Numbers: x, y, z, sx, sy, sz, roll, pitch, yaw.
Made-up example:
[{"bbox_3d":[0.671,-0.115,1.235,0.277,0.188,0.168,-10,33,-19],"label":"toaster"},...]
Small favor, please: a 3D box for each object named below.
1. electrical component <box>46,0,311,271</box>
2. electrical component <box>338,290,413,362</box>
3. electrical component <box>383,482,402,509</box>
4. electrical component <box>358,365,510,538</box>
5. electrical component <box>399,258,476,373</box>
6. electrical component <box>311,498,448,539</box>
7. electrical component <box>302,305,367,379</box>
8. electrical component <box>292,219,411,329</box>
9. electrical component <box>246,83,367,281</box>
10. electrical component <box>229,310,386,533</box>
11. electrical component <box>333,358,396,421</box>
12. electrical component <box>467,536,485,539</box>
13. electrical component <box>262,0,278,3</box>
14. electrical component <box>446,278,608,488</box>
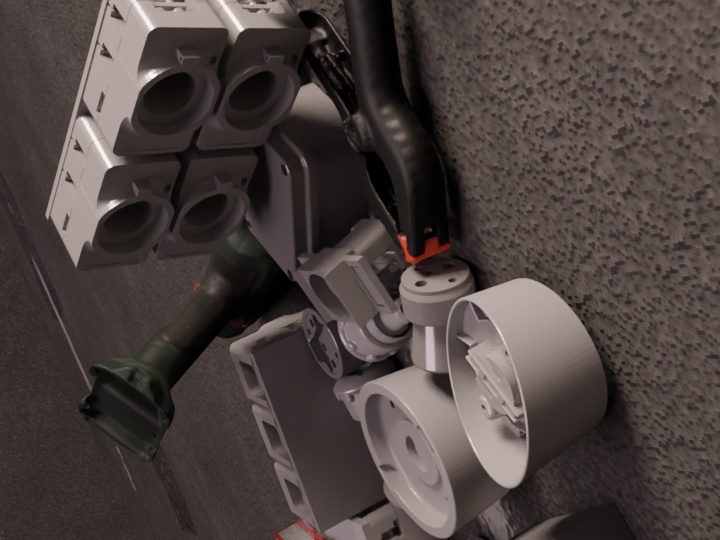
[{"bbox_3d":[-0.113,-0.083,0.654,0.060,0.105,0.186,56,136,29],"label":"electrical component"},{"bbox_3d":[0.017,0.033,0.713,0.048,0.048,0.062,64,150,4],"label":"electrical component"},{"bbox_3d":[0.040,0.135,0.769,0.044,0.044,0.065,45,145,40],"label":"electrical component"},{"bbox_3d":[0.053,0.108,0.685,0.108,0.060,0.108,48,152,36],"label":"electrical component"},{"bbox_3d":[0.048,0.026,0.635,0.045,0.045,0.055,32,140,53],"label":"electrical component"},{"bbox_3d":[0.010,0.216,0.888,0.150,0.062,0.089,5,118,65],"label":"electrical component"},{"bbox_3d":[-0.008,0.044,0.772,0.055,0.047,0.055,48,152,36],"label":"electrical component"},{"bbox_3d":[0.000,0.000,0.685,0.042,0.064,0.081,57,156,-20],"label":"electrical component"},{"bbox_3d":[-0.039,-0.058,0.727,0.078,0.057,0.113,48,152,36],"label":"electrical component"},{"bbox_3d":[-0.030,0.110,0.833,0.062,0.089,0.150,7,119,64],"label":"electrical component"},{"bbox_3d":[0.013,0.098,0.788,0.062,0.048,0.048,62,159,-11],"label":"electrical component"},{"bbox_3d":[0.085,0.224,0.729,0.096,0.062,0.061,2,115,65],"label":"electrical component"},{"bbox_3d":[-0.036,-0.193,0.584,0.058,0.057,0.078,34,142,52],"label":"electrical component"},{"bbox_3d":[0.081,0.056,0.567,0.099,0.064,0.099,48,152,36],"label":"electrical component"}]
